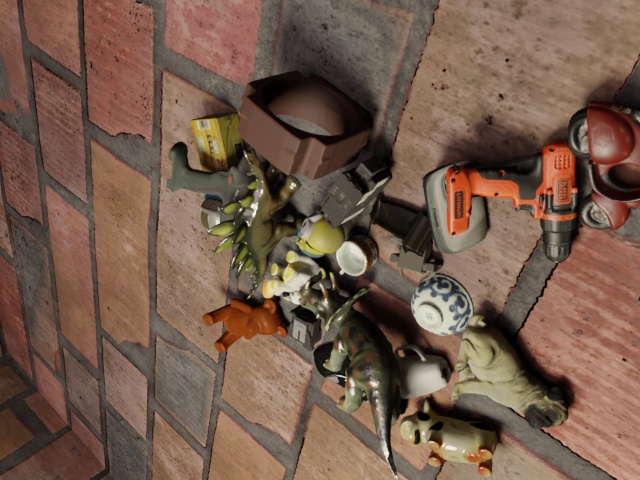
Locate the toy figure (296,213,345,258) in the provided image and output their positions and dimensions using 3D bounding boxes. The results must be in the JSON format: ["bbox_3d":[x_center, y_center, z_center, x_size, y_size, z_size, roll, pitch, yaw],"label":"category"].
[{"bbox_3d":[0.000,-0.006,1.089,0.089,0.082,0.180,16,167,-3],"label":"toy figure"}]

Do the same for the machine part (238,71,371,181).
[{"bbox_3d":[-0.029,-0.207,0.961,0.202,0.201,0.087,40,134,19],"label":"machine part"}]

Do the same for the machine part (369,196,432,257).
[{"bbox_3d":[0.149,-0.028,0.992,0.139,0.039,0.084,33,100,33],"label":"machine part"}]

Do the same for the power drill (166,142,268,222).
[{"bbox_3d":[-0.219,-0.147,1.161,0.207,0.086,0.231,16,118,0],"label":"power drill"}]

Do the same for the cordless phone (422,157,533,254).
[{"bbox_3d":[0.268,-0.060,0.867,0.184,0.089,0.146,-8,105,24],"label":"cordless phone"}]

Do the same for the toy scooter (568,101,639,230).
[{"bbox_3d":[0.413,-0.100,0.713,0.135,0.075,0.183,-1,113,42],"label":"toy scooter"}]

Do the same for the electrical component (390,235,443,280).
[{"bbox_3d":[0.178,0.034,1.011,0.102,0.045,0.078,6,86,37],"label":"electrical component"}]

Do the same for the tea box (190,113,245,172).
[{"bbox_3d":[-0.225,-0.200,1.233,0.098,0.068,0.169,8,117,39],"label":"tea box"}]

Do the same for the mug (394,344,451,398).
[{"bbox_3d":[0.202,0.259,1.080,0.107,0.081,0.109,-18,93,34],"label":"mug"}]

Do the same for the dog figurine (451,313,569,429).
[{"bbox_3d":[0.340,0.226,0.937,0.191,0.121,0.172,10,121,23],"label":"dog figurine"}]

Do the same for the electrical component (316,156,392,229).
[{"bbox_3d":[0.068,-0.094,0.992,0.058,0.115,0.134,47,130,9],"label":"electrical component"}]

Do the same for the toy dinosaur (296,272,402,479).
[{"bbox_3d":[0.090,0.230,1.048,0.405,0.131,0.192,-124,31,-43],"label":"toy dinosaur"}]

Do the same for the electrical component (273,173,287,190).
[{"bbox_3d":[-0.113,-0.142,1.195,0.094,0.021,0.063,-19,97,46],"label":"electrical component"}]

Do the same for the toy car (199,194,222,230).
[{"bbox_3d":[-0.235,-0.062,1.286,0.162,0.103,0.109,20,122,31],"label":"toy car"}]

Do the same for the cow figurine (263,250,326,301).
[{"bbox_3d":[-0.061,0.088,1.201,0.167,0.098,0.068,-38,44,50],"label":"cow figurine"}]

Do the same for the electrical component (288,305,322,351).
[{"bbox_3d":[-0.037,0.222,1.290,0.075,0.048,0.119,29,126,29],"label":"electrical component"}]

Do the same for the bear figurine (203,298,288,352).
[{"bbox_3d":[-0.185,0.215,1.364,0.196,0.132,0.120,-2,113,48],"label":"bear figurine"}]

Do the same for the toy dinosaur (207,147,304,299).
[{"bbox_3d":[-0.133,-0.019,1.148,0.105,0.198,0.470,44,158,27],"label":"toy dinosaur"}]

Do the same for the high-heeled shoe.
[{"bbox_3d":[0.091,0.318,1.233,0.145,0.086,0.249,41,170,-31],"label":"high-heeled shoe"}]

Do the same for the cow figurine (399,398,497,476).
[{"bbox_3d":[0.254,0.387,1.077,0.195,0.127,0.085,1,113,26],"label":"cow figurine"}]
